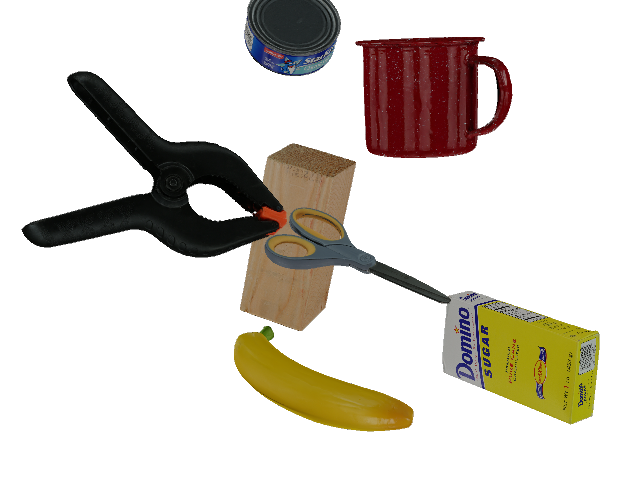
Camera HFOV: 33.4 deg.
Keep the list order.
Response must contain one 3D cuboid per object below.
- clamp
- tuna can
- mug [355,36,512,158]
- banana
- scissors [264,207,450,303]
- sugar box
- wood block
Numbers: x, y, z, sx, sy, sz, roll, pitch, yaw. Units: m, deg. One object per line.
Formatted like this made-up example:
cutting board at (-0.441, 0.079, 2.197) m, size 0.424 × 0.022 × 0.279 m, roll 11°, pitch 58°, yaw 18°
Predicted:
clamp at (-0.105, -0.045, 0.714) m, size 0.171 × 0.120 × 0.039 m, roll 8°, pitch -7°, yaw -19°
tuna can at (-0.026, -0.192, 0.974) m, size 0.086 × 0.086 × 0.034 m, roll 0°, pitch -31°, yaw -12°
mug at (0.083, -0.104, 0.767) m, size 0.117 × 0.081 × 0.093 m, roll 5°, pitch 14°, yaw 32°
banana at (-0.014, 0.109, 0.851) m, size 0.069 × 0.037 × 0.198 m, roll -24°, pitch 32°, yaw -31°
scissors at (0.024, 0.026, 1.042) m, size 0.096 × 0.016 × 0.202 m, roll -26°, pitch 45°, yaw -28°
sugar box at (0.207, 0.120, 1.129) m, size 0.048 × 0.093 × 0.177 m, roll -11°, pitch 18°, yaw -42°
wood block at (-0.029, -0.006, 1.342) m, size 0.090 × 0.206 × 0.090 m, roll 18°, pitch 22°, yaw 15°
